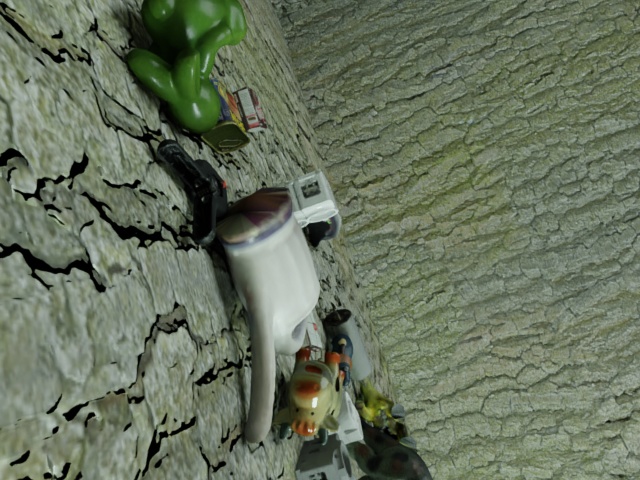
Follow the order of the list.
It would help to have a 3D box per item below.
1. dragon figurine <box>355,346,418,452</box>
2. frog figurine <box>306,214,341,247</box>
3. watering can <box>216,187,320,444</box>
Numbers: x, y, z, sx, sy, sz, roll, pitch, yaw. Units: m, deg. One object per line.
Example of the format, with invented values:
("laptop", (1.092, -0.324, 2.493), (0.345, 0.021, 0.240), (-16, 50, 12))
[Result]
("dragon figurine", (0.171, 0.496, 1.400), (0.242, 0.122, 0.411), (132, -59, -89))
("frog figurine", (0.005, -0.075, 1.492), (0.136, 0.121, 0.163), (49, 26, -18))
("watering can", (-0.067, 0.062, 0.672), (0.354, 0.103, 0.221), (-74, 147, -64))
